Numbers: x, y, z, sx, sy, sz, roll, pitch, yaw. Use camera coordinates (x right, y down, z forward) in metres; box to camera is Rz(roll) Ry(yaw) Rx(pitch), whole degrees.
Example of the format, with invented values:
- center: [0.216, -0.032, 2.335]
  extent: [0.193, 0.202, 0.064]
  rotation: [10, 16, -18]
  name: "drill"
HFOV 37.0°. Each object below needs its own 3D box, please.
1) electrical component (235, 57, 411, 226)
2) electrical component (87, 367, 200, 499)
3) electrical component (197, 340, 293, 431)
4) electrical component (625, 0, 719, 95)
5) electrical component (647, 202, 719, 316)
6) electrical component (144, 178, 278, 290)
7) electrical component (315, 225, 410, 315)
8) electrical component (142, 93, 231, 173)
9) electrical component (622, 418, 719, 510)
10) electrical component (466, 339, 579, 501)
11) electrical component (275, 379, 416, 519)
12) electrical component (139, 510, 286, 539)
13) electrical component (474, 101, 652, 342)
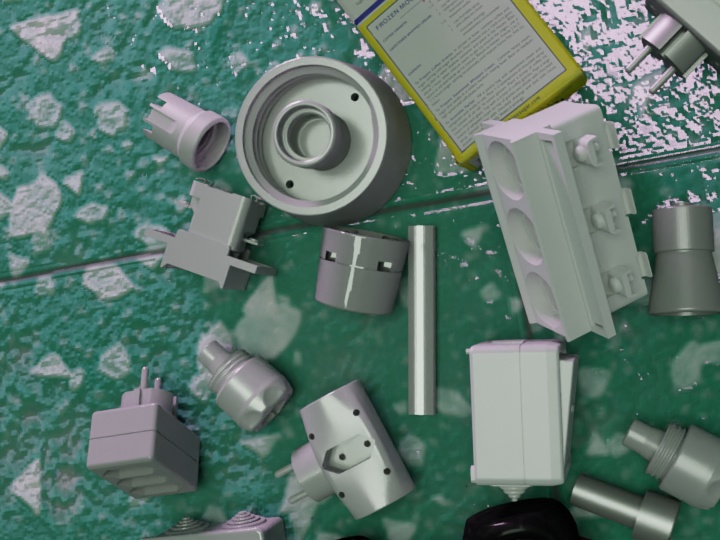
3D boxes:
- center: [-0.027, -0.082, 0.678]
  extent: [0.108, 0.060, 0.108]
  rotation: [0, 90, 15]
  name: "electrical component"
- center: [-0.140, 0.102, 0.710]
  extent: [0.047, 0.065, 0.076]
  rotation: [-10, 58, 15]
  name: "electrical component"
- center: [-0.078, 0.072, 0.700]
  extent: [0.062, 0.043, 0.043]
  rotation: [41, 100, 13]
  name: "electrical component"
- center: [0.190, -0.138, 0.627]
  extent: [0.065, 0.047, 0.076]
  rotation: [45, 101, 11]
  name: "electrical component"
- center: [0.190, -0.007, 0.631]
  extent: [0.044, 0.044, 0.065]
  rotation: [-3, 84, 15]
  name: "electrical component"
- center: [-0.093, -0.024, 0.706]
  extent: [0.081, 0.042, 0.063]
  rotation: [19, 93, 14]
  name: "electrical component"
- center: [0.000, 0.000, 0.675]
  extent: [0.055, 0.055, 0.047]
  rotation: [12, 96, 15]
  name: "electrical component"
- center: [-0.116, -0.092, 0.714]
  extent: [0.046, 0.040, 0.040]
  rotation: [31, 97, 19]
  name: "electrical component"
- center: [0.185, 0.109, 0.630]
  extent: [0.062, 0.043, 0.043]
  rotation: [27, 97, 15]
  name: "electrical component"
- center: [0.100, 0.090, 0.643]
  extent: [0.061, 0.062, 0.096]
  rotation: [-2, 89, 15]
  name: "electrical component"
- center: [-0.017, 0.122, 0.683]
  extent: [0.079, 0.043, 0.077]
  rotation: [-30, 83, 13]
  name: "electrical component"
- center: [-0.090, 0.210, 0.700]
  extent: [0.100, 0.048, 0.099]
  rotation: [-9, 88, 15]
  name: "electrical component"
- center: [0.118, -0.030, 0.617]
  extent: [0.063, 0.079, 0.121]
  rotation: [-25, 110, -15]
  name: "electrical component"
